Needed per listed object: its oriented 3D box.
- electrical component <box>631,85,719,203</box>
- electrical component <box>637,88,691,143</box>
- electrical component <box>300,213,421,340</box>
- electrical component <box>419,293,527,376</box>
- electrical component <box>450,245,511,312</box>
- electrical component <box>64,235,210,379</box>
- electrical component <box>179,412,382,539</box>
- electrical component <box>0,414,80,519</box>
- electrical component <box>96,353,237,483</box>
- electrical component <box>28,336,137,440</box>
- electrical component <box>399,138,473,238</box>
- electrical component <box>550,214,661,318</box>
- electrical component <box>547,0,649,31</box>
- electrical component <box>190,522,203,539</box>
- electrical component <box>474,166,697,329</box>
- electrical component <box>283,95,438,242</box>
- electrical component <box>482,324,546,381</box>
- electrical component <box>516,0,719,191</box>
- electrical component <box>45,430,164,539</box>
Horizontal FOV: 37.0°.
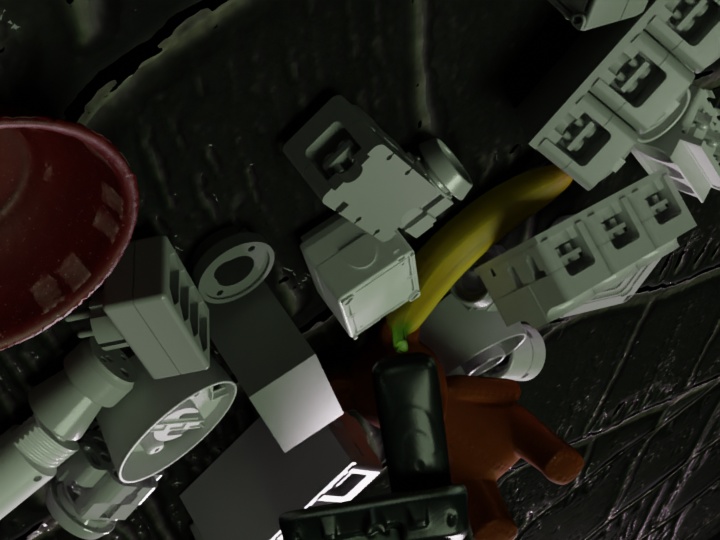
[{"bbox_3d":[0.264,-0.108,0.885,0.121,0.079,0.063,27,90,-58],"label":"electrical component"},{"bbox_3d":[0.206,-0.132,0.798,0.058,0.057,0.078,3,132,-49],"label":"electrical component"},{"bbox_3d":[0.000,0.000,0.763,0.062,0.061,0.096,-34,158,-8],"label":"electrical component"},{"bbox_3d":[0.099,0.059,0.969,0.099,0.064,0.099,-27,162,-9],"label":"electrical component"},{"bbox_3d":[0.103,0.007,0.895,0.066,0.048,0.055,-51,155,22],"label":"electrical component"},{"bbox_3d":[-0.140,0.027,0.654,0.076,0.047,0.083,-11,143,6],"label":"electrical component"},{"bbox_3d":[-0.065,0.179,0.908,0.150,0.089,0.062,-45,150,13],"label":"electrical component"},{"bbox_3d":[-0.222,0.125,0.709,0.081,0.043,0.043,-39,151,2],"label":"electrical component"},{"bbox_3d":[-0.134,0.097,0.745,0.099,0.064,0.099,-27,149,-18],"label":"electrical component"},{"bbox_3d":[-0.176,0.075,0.687,0.055,0.045,0.045,-43,150,8],"label":"electrical component"},{"bbox_3d":[0.043,-0.058,0.738,0.055,0.048,0.066,-37,151,15],"label":"electrical component"},{"bbox_3d":[0.213,-0.009,0.978,0.113,0.057,0.078,-9,140,-40],"label":"electrical component"},{"bbox_3d":[0.146,-0.192,0.643,0.061,0.061,0.096,-21,146,-28],"label":"electrical component"},{"bbox_3d":[-0.109,0.266,0.977,0.061,0.096,0.061,-29,150,-13],"label":"electrical component"},{"bbox_3d":[0.180,-0.014,0.848,0.150,0.061,0.089,-27,177,-29],"label":"electrical component"},{"bbox_3d":[-0.001,-0.064,0.670,0.050,0.055,0.089,-43,150,10],"label":"electrical component"},{"bbox_3d":[0.142,0.079,1.030,0.047,0.055,0.055,3,131,-45],"label":"electrical component"},{"bbox_3d":[0.181,-0.134,0.718,0.150,0.062,0.089,-49,-166,19],"label":"electrical component"},{"bbox_3d":[-0.189,0.156,0.776,0.057,0.058,0.078,-47,150,11],"label":"electrical component"}]
